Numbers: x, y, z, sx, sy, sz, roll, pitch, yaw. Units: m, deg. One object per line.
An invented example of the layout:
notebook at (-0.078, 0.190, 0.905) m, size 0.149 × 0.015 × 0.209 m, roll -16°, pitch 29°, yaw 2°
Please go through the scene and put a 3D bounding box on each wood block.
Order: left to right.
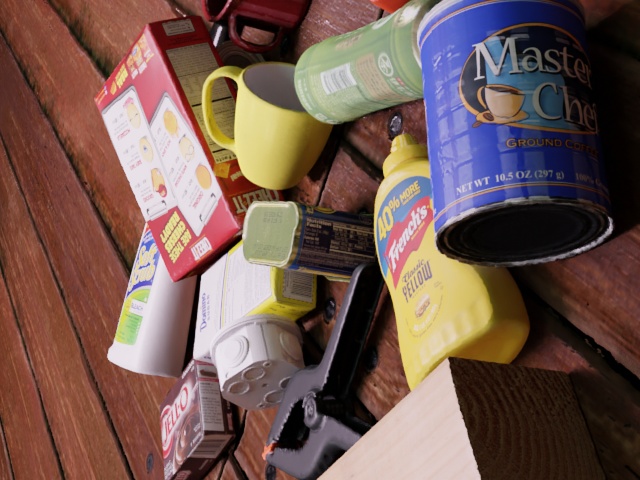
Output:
wood block at (0.069, 0.165, 0.657) m, size 0.206 × 0.090 × 0.090 m, roll -51°, pitch 39°, yaw 42°

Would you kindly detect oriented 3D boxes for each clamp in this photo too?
clamp at (0.012, 0.139, 0.828) m, size 0.210 × 0.036 × 0.164 m, roll -54°, pitch 37°, yaw 43°

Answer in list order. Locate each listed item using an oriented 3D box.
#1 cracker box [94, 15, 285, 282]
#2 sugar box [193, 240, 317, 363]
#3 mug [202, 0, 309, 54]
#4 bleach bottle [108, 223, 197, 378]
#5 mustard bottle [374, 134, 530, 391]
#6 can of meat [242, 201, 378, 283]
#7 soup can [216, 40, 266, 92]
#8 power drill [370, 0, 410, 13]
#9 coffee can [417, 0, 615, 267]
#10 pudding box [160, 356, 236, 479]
cracker box at (-0.130, -0.087, 1.049) m, size 0.164 × 0.071 × 0.214 m, roll -35°, pitch 78°, yaw 54°
sugar box at (-0.060, 0.046, 0.980) m, size 0.176 × 0.048 × 0.093 m, roll -40°, pitch 41°, yaw 54°
mug at (-0.060, -0.236, 1.032) m, size 0.093 × 0.081 × 0.117 m, roll -25°, pitch 59°, yaw 57°
bleach bottle at (-0.169, 0.020, 1.179) m, size 0.103 × 0.068 × 0.251 m, roll 7°, pitch 85°, yaw 60°
mustard bottle at (0.078, 0.004, 0.725) m, size 0.096 × 0.058 × 0.191 m, roll -53°, pitch 38°, yaw 42°
can of meat at (-0.006, 0.001, 0.854) m, size 0.102 × 0.083 × 0.057 m, roll 3°, pitch 84°, yaw 62°
soup can at (-0.103, -0.155, 1.104) m, size 0.102 × 0.068 × 0.068 m, roll -30°, pitch 55°, yaw 54°
power drill at (0.102, -0.243, 0.762) m, size 0.188 × 0.057 × 0.184 m, roll -40°, pitch 44°, yaw 47°
coffee can at (0.114, -0.067, 0.633) m, size 0.103 × 0.102 × 0.140 m, roll -34°, pitch 53°, yaw 54°
pudding box at (-0.125, 0.181, 1.067) m, size 0.114 × 0.039 × 0.090 m, roll -52°, pitch 39°, yaw 43°
